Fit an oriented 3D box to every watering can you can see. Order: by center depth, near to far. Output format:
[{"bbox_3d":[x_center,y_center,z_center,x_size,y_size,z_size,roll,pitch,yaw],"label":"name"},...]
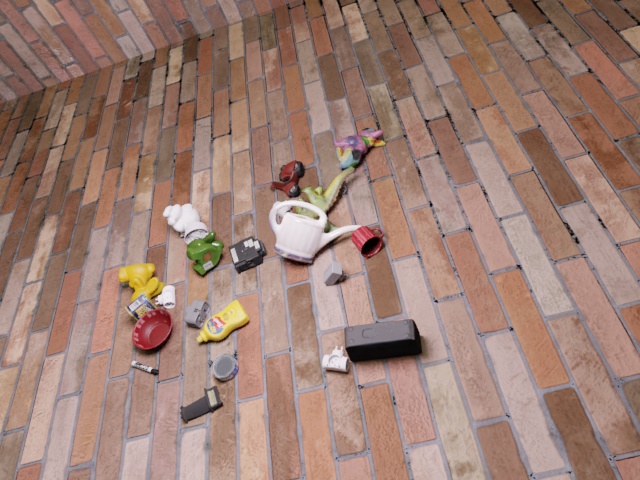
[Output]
[{"bbox_3d":[-0.030,-0.014,1.900,0.347,0.222,0.105,18,11,-4],"label":"watering can"}]

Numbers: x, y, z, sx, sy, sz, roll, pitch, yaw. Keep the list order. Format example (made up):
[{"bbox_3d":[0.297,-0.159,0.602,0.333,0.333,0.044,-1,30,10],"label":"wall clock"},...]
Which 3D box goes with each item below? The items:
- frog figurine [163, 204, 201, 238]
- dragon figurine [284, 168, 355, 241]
[{"bbox_3d":[-0.577,-0.099,2.164,0.123,0.156,0.140,8,57,23],"label":"frog figurine"},{"bbox_3d":[0.006,-0.101,2.008,0.410,0.121,0.246,-30,71,1],"label":"dragon figurine"}]
